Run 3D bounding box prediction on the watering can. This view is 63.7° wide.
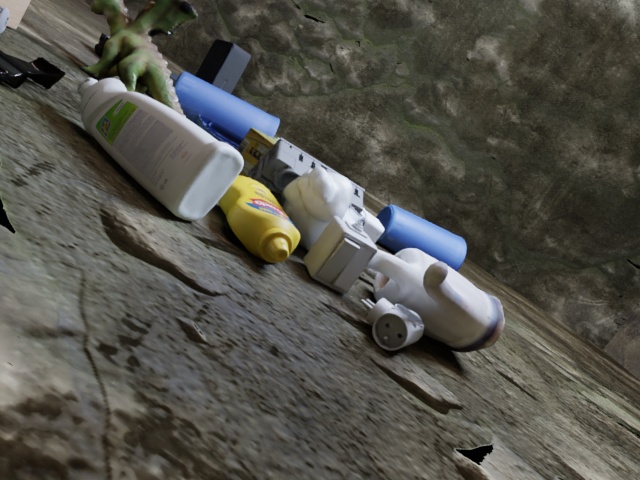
[{"bbox_3d":[0.162,0.080,0.722,0.223,0.104,0.347,32,-5,-10],"label":"watering can"}]

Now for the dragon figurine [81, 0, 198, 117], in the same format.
[{"bbox_3d":[-0.349,-0.401,1.065,0.413,0.242,0.122,35,4,16],"label":"dragon figurine"}]

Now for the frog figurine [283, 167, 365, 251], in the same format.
[{"bbox_3d":[0.002,-0.039,0.770,0.138,0.123,0.159,53,1,6],"label":"frog figurine"}]
